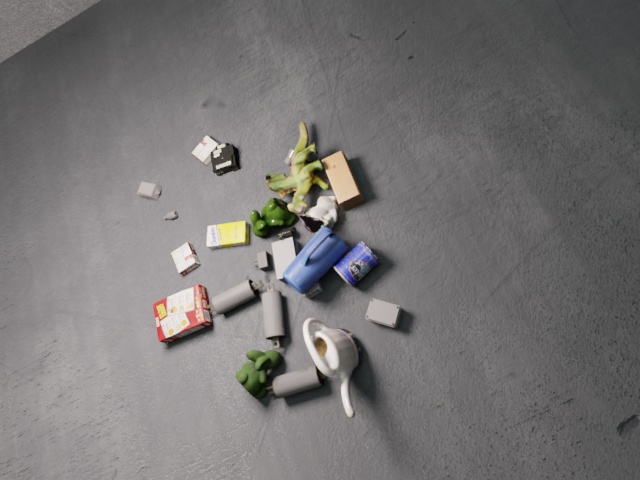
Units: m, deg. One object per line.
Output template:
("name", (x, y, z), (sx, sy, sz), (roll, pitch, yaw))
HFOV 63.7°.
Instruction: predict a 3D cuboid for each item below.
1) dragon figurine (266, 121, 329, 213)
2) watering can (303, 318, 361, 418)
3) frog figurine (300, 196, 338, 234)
("dragon figurine", (-0.109, -0.279, 2.063), (0.242, 0.120, 0.418), (-22, 61, 2))
("watering can", (0.061, 0.410, 1.710), (0.102, 0.224, 0.353), (-42, 64, 25))
("frog figurine", (0.006, -0.101, 1.999), (0.137, 0.120, 0.163), (-2, 35, 27))
